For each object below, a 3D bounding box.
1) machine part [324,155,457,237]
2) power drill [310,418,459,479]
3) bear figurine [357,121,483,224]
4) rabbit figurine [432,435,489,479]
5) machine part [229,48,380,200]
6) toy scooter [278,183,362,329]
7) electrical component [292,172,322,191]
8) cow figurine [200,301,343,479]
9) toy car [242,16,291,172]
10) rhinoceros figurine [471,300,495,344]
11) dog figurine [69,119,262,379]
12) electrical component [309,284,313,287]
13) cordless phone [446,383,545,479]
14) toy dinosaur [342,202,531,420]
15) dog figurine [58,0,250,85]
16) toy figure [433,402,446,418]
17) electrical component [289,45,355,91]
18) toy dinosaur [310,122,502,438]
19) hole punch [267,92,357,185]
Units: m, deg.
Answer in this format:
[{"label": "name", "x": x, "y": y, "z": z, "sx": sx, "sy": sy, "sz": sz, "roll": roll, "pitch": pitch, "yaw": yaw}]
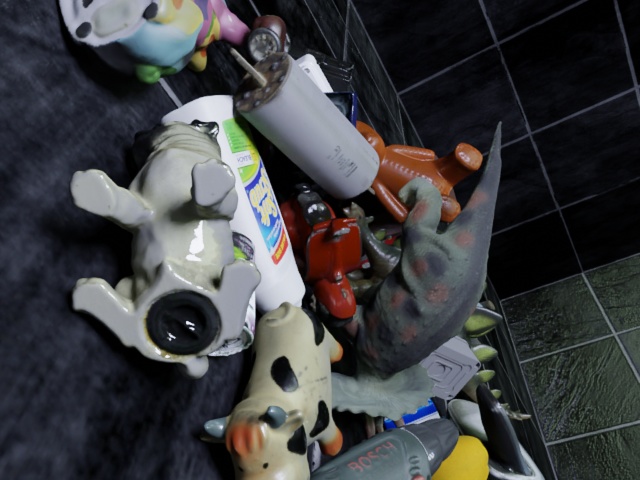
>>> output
[{"label": "machine part", "x": 0.125, "y": -0.064, "z": 0.923, "sx": 0.201, "sy": 0.202, "sz": 0.087, "roll": 12, "pitch": 59, "yaw": -68}, {"label": "power drill", "x": 0.102, "y": 0.266, "z": 0.492, "sx": 0.232, "sy": 0.086, "sz": 0.207, "roll": 1, "pitch": 43, "yaw": -37}, {"label": "bear figurine", "x": 0.098, "y": -0.107, "z": 0.737, "sx": 0.196, "sy": 0.132, "sz": 0.120, "roll": 33, "pitch": 74, "yaw": -13}, {"label": "rabbit figurine", "x": 0.156, "y": 0.319, "z": 0.640, "sx": 0.122, "sy": 0.163, "sz": 0.173, "roll": 13, "pitch": 78, "yaw": -65}, {"label": "machine part", "x": -0.009, "y": -0.116, "z": 0.581, "sx": 0.243, "sy": 0.079, "sz": 0.079, "roll": 40, "pitch": 32, "yaw": -41}, {"label": "toy scooter", "x": -0.001, "y": -0.002, "z": 0.605, "sx": 0.135, "sy": 0.075, "sz": 0.184, "roll": 98, "pitch": -27, "yaw": -49}, {"label": "electrical component", "x": 0.012, "y": -0.117, "z": 0.813, "sx": 0.047, "sy": 0.119, "sz": 0.075, "roll": 22, "pitch": 51, "yaw": -64}, {"label": "cow figurine", "x": -0.032, "y": 0.136, "z": 0.463, "sx": 0.195, "sy": 0.086, "sz": 0.127, "roll": -85, "pitch": 152, "yaw": -49}, {"label": "toy car", "x": -0.073, "y": -0.157, "z": 0.631, "sx": 0.089, "sy": 0.053, "sz": 0.202, "roll": -86, "pitch": -173, "yaw": -65}, {"label": "rhinoceros figurine", "x": 0.252, "y": 0.131, "z": 0.984, "sx": 0.073, "sy": 0.112, "sz": 0.190, "roll": 38, "pitch": 18, "yaw": -29}, {"label": "dog figurine", "x": -0.106, "y": -0.005, "z": 0.432, "sx": 0.191, "sy": 0.121, "sz": 0.172, "roll": -109, "pitch": -156, "yaw": -73}, {"label": "electrical component", "x": -0.004, "y": 0.024, "z": 0.731, "sx": 0.102, "sy": 0.045, "sz": 0.078, "roll": 53, "pitch": 52, "yaw": -29}, {"label": "cordless phone", "x": 0.213, "y": 0.239, "z": 0.703, "sx": 0.147, "sy": 0.089, "sz": 0.184, "roll": -118, "pitch": -176, "yaw": -62}, {"label": "toy dinosaur", "x": 0.173, "y": 0.128, "z": 0.825, "sx": 0.470, "sy": 0.199, "sz": 0.105, "roll": 58, "pitch": 15, "yaw": -20}, {"label": "dog figurine", "x": -0.143, "y": -0.215, "z": 0.542, "sx": 0.219, "sy": 0.108, "sz": 0.191, "roll": 22, "pitch": 47, "yaw": -67}, {"label": "toy figure", "x": 0.195, "y": 0.339, "z": 0.837, "sx": 0.180, "sy": 0.082, "sz": 0.089, "roll": 61, "pitch": 28, "yaw": -27}, {"label": "electrical component", "x": -0.024, "y": -0.229, "z": 0.825, "sx": 0.058, "sy": 0.134, "sz": 0.114, "roll": -85, "pitch": -171, "yaw": -58}, {"label": "toy dinosaur", "x": 0.114, "y": 0.067, "z": 0.614, "sx": 0.131, "sy": 0.404, "sz": 0.192, "roll": 14, "pitch": 30, "yaw": -35}, {"label": "hole punch", "x": -0.014, "y": -0.141, "z": 0.701, "sx": 0.116, "sy": 0.092, "sz": 0.142, "roll": 19, "pitch": -70, "yaw": 62}]
